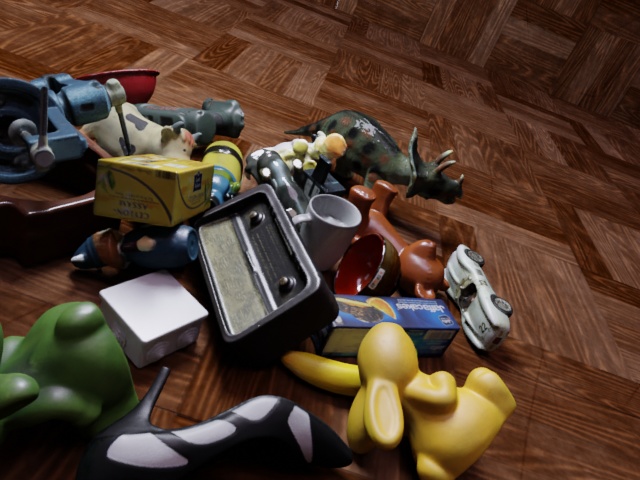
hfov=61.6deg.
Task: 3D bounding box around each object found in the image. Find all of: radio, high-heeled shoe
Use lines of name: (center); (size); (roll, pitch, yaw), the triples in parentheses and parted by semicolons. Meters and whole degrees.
radio: (-0.076, 0.035, 0.689); (0.131, 0.073, 0.230); (-29, 47, 0)
high-heeled shoe: (-0.085, 0.214, 0.494); (0.249, 0.086, 0.145); (26, 54, -12)

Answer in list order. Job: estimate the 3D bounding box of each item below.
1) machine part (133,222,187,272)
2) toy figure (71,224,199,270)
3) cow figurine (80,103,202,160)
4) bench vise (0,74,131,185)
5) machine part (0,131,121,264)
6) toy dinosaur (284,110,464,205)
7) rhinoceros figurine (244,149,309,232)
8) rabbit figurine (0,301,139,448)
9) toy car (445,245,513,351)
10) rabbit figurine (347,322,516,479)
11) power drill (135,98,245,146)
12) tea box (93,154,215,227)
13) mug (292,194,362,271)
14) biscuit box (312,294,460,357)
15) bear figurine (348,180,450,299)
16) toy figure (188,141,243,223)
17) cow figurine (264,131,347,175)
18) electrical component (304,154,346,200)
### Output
machine part: (-0.218, -0.012, 0.750); (0.084, 0.039, 0.139); (20, 28, -41)
toy figure: (-0.227, 0.010, 0.655); (0.155, 0.064, 0.058); (-3, 51, 7)
cow figurine: (-0.270, -0.150, 0.832); (0.195, 0.127, 0.085); (39, 5, 21)
bench vise: (-0.315, -0.129, 0.619); (0.223, 0.128, 0.241); (-13, 29, -32)
machine part: (-0.374, -0.068, 0.703); (0.202, 0.087, 0.201); (35, 34, 21)
toy dinosaur: (0.080, -0.176, 1.036); (0.405, 0.192, 0.131); (39, 34, 22)
rhinoceros figurine: (-0.061, -0.082, 0.895); (0.073, 0.112, 0.190); (-27, 67, -17)
rabbit figurine: (-0.252, 0.134, 0.449); (0.121, 0.159, 0.170); (44, 53, 14)
toy car: (0.245, 0.087, 0.860); (0.056, 0.073, 0.202); (12, 34, -18)
rabbit figurine: (0.100, 0.179, 0.605); (0.162, 0.122, 0.173); (-33, 81, -28)
power drill: (-0.255, -0.219, 0.973); (0.232, 0.085, 0.207); (12, 15, 30)
tea box: (-0.203, -0.067, 0.682); (0.098, 0.068, 0.169); (10, 10, 3)
mug: (-0.002, -0.002, 0.812); (0.109, 0.107, 0.081); (-8, 43, -34)
biscuit box: (0.090, 0.118, 0.736); (0.202, 0.059, 0.063); (6, 36, -25)
bear figurine: (0.129, 0.005, 0.865); (0.196, 0.131, 0.120); (33, 29, 27)
toy figure: (-0.164, -0.092, 0.861); (0.082, 0.089, 0.180); (23, 30, -10)
cow figurine: (-0.033, -0.157, 1.000); (0.167, 0.068, 0.098); (-14, 16, 3)
electrical component: (0.002, -0.094, 0.936); (0.048, 0.119, 0.075); (-12, 44, -41)
